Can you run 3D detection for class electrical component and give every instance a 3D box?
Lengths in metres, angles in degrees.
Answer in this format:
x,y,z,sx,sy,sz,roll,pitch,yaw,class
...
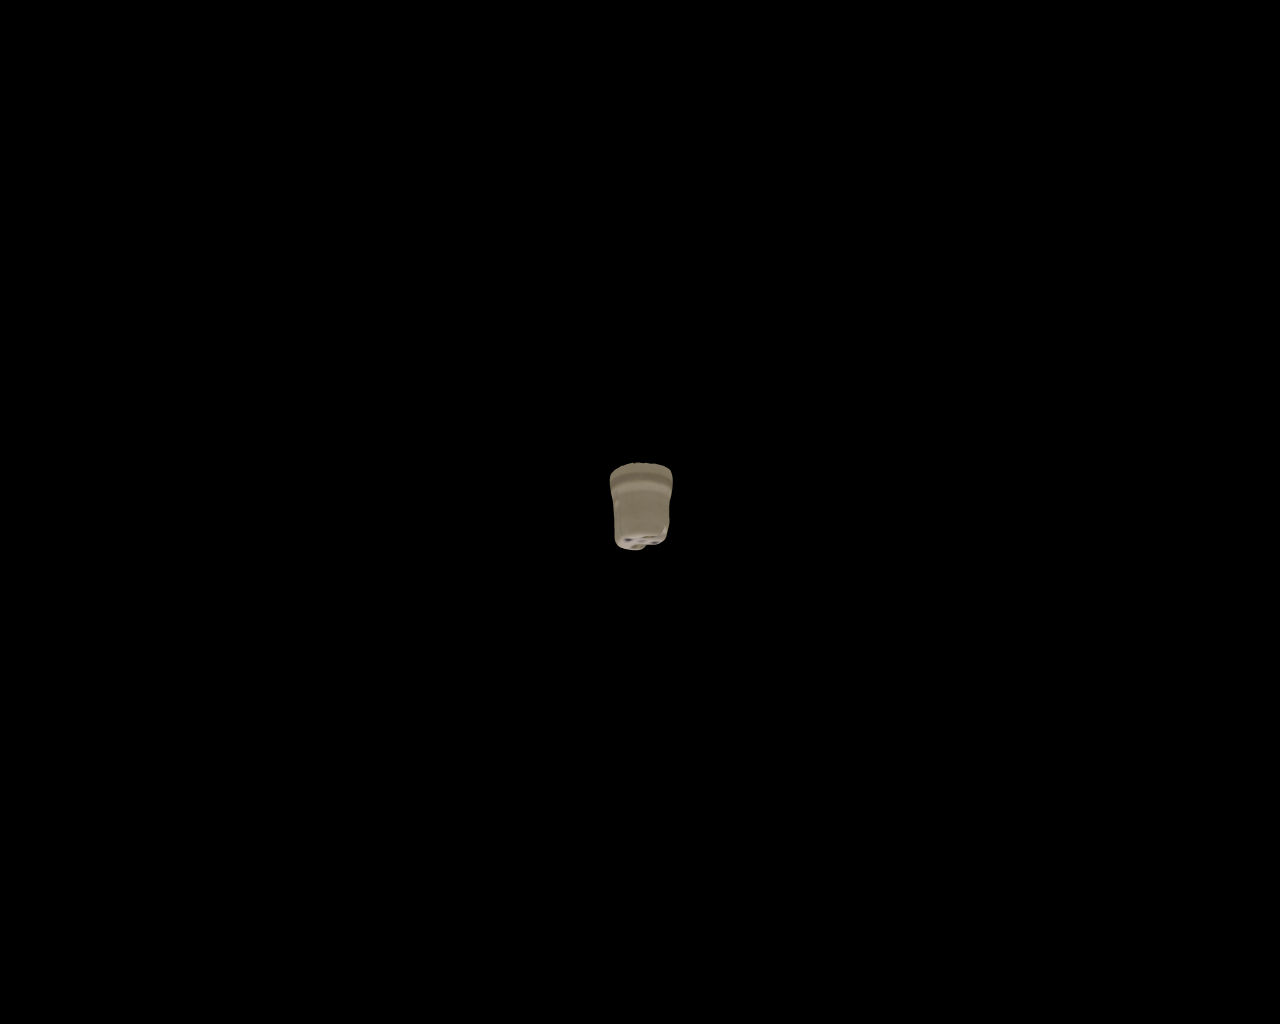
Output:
x,y,z,sx,sy,sz,roll,pitch,yaw,class
0.001,-0.003,0.650,0.040,0.046,0.040,0,-22,0,electrical component
